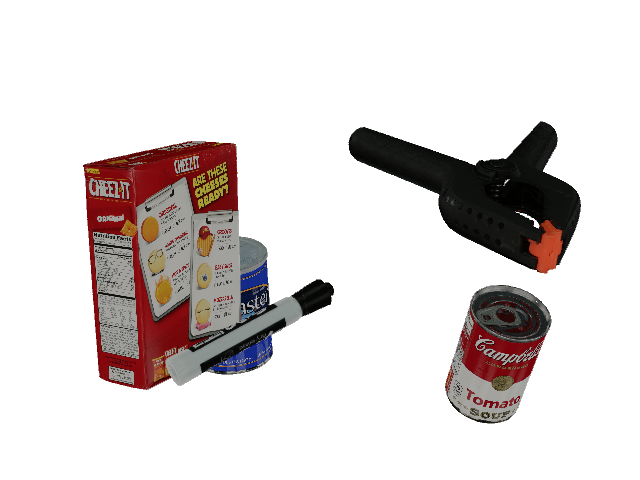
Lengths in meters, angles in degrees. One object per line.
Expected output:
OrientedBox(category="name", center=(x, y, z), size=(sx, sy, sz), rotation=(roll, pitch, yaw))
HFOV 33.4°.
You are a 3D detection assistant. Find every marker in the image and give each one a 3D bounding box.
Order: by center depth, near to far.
OrientedBox(category="marker", center=(-0.042, 0.056, 0.681), size=(0.121, 0.020, 0.020), rotation=(-27, 12, -24))

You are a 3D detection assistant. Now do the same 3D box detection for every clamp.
OrientedBox(category="clamp", center=(0.110, -0.038, 0.742), size=(0.164, 0.036, 0.210), rotation=(-1, 27, -5))

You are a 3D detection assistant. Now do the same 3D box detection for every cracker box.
OrientedBox(category="cracker box", center=(-0.151, 0.018, 1.053), size=(0.072, 0.214, 0.163), rotation=(6, 15, 30))

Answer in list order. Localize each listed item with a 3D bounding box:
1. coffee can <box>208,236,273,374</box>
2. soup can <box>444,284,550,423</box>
OrientedBox(category="coffee can", center=(-0.113, 0.079, 1.315), size=(0.103, 0.140, 0.103), rotation=(-2, 25, 1))
OrientedBox(category="soup can", center=(0.149, 0.098, 0.911), size=(0.068, 0.102, 0.068), rotation=(7, 38, -5))
